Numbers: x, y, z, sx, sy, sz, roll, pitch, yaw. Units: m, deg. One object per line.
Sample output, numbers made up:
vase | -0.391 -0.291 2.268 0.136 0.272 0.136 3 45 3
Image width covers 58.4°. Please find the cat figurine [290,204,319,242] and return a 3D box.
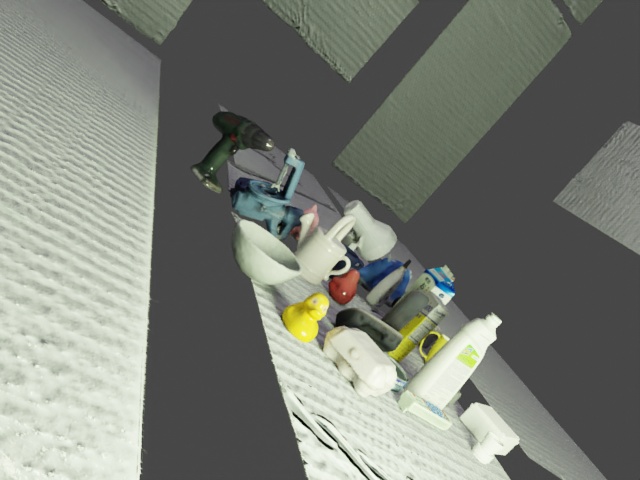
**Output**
cat figurine | -0.037 -0.053 1.706 0.067 0.117 0.128 42 11 10

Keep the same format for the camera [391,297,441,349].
camera | 0.280 0.228 1.706 0.144 0.100 0.136 35 12 -26

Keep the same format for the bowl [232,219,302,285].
bowl | -0.120 0.038 1.164 0.168 0.074 0.167 39 11 -8

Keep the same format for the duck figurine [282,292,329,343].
duck figurine | -0.019 0.136 1.088 0.078 0.086 0.104 38 11 -14

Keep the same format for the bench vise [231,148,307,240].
bench vise | -0.098 -0.126 1.514 0.208 0.219 0.121 29 15 -46

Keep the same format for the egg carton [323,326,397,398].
egg carton | 0.075 0.228 1.083 0.150 0.069 0.108 46 12 29

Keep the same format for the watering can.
watering can | 0.012 0.005 1.434 0.173 0.194 0.101 39 10 -4

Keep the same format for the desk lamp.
desk lamp | 0.089 0.001 1.662 0.204 0.213 0.117 35 12 -26

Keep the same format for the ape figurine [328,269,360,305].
ape figurine | 0.068 0.114 1.459 0.078 0.092 0.076 39 11 -8

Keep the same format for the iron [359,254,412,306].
iron | 0.233 0.126 1.846 0.118 0.141 0.259 48 13 35

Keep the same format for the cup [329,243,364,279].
cup | 0.058 0.068 1.605 0.118 0.095 0.091 35 12 -25

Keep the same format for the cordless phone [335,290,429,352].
cordless phone | 0.139 0.162 1.256 0.148 0.185 0.094 34 12 -28

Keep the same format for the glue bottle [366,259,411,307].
glue bottle | 0.212 0.124 1.696 0.037 0.173 0.078 46 12 28

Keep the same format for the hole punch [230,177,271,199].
hole punch | -0.190 -0.138 1.597 0.101 0.091 0.108 36 11 -21

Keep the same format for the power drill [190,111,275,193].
power drill | -0.236 -0.232 1.500 0.229 0.208 0.076 48 13 35
